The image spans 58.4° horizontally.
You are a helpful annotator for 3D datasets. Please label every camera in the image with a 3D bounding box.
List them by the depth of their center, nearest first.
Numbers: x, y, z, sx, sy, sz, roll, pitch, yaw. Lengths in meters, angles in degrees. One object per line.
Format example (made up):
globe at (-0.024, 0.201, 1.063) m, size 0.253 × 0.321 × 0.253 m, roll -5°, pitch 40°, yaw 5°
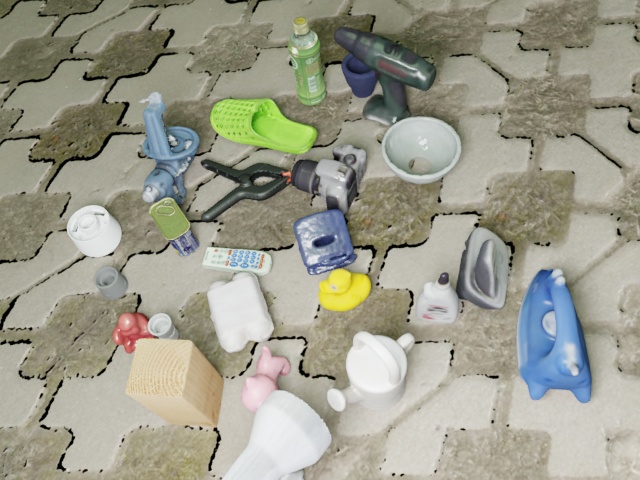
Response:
camera at (0.015, -0.143, 1.209) m, size 0.136 × 0.101 × 0.143 m, roll 18°, pitch 64°, yaw 16°

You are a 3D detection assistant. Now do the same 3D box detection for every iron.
iron at (0.405, 0.139, 0.981) m, size 0.118 × 0.141 × 0.258 m, roll 1°, pitch 60°, yaw 7°

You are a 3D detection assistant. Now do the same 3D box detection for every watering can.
watering can at (0.089, 0.215, 0.942) m, size 0.100 × 0.194 × 0.173 m, roll 22°, pitch 65°, yaw 18°

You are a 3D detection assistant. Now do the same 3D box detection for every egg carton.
egg carton at (-0.153, 0.135, 1.086) m, size 0.107 × 0.069 × 0.150 m, roll -21°, pitch 60°, yaw -6°

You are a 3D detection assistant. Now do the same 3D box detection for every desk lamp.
desk lamp at (-0.076, 0.351, 0.871) m, size 0.117 × 0.214 × 0.203 m, roll 30°, pitch 68°, yaw 21°

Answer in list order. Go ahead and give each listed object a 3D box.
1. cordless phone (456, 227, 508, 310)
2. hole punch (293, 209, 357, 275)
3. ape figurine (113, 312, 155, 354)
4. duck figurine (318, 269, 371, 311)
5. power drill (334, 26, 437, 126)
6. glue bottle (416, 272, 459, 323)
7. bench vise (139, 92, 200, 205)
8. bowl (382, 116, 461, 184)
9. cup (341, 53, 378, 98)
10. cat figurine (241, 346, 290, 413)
cordless phone at (0.303, 0.030, 1.029) m, size 0.094 × 0.185 × 0.147 m, roll 6°, pitch 61°, yaw 10°
hole punch at (0.010, 0.004, 1.131) m, size 0.108 × 0.091 × 0.101 m, roll -17°, pitch 60°, yaw -3°
ape figurine at (-0.354, 0.166, 1.078) m, size 0.077 × 0.092 × 0.076 m, roll 6°, pitch 61°, yaw 10°
duck figurine at (0.045, 0.084, 1.084) m, size 0.104 × 0.086 × 0.077 m, roll -16°, pitch 60°, yaw -3°
power drill at (0.138, -0.353, 1.253) m, size 0.229 × 0.209 × 0.076 m, roll 22°, pitch 65°, yaw 18°
glue bottle at (0.210, 0.098, 1.007) m, size 0.078 × 0.173 × 0.037 m, roll 2°, pitch 61°, yaw 8°
bench vise at (-0.319, -0.186, 1.201) m, size 0.121 × 0.220 × 0.207 m, roll -7°, pitch 60°, yaw 3°
bowl at (0.214, -0.179, 1.223) m, size 0.167 × 0.075 × 0.167 m, roll -3°, pitch 60°, yaw 5°
cup at (0.096, -0.392, 1.346) m, size 0.091 × 0.095 × 0.117 m, roll -11°, pitch 60°, yaw 0°
cat figurine at (-0.099, 0.246, 0.989) m, size 0.067 × 0.118 × 0.128 m, roll 4°, pitch 61°, yaw 9°
